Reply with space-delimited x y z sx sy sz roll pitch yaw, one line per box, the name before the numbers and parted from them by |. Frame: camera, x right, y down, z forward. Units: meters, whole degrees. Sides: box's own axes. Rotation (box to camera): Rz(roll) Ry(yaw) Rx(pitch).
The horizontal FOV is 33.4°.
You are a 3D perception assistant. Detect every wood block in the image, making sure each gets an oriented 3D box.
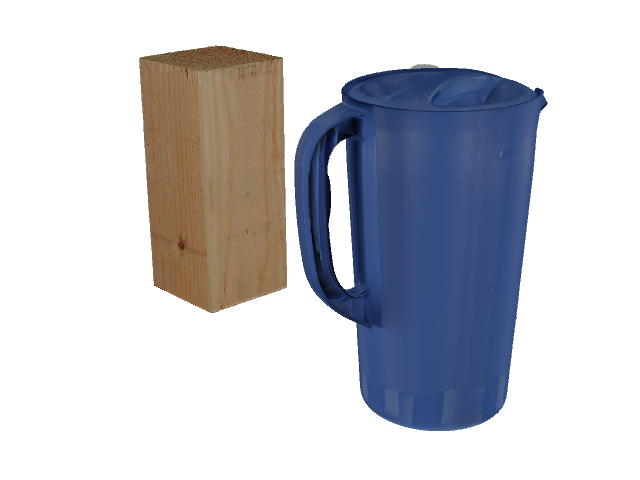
wood block | -0.091 -0.056 0.922 0.090 0.206 0.091 -18 27 -40

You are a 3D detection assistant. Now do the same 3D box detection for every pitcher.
pitcher | 0.072 0.007 0.743 0.149 0.243 0.144 5 21 16

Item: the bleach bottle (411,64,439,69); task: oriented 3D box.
bleach bottle | 0.102 -0.065 1.163 0.102 0.251 0.068 -15 28 -33
